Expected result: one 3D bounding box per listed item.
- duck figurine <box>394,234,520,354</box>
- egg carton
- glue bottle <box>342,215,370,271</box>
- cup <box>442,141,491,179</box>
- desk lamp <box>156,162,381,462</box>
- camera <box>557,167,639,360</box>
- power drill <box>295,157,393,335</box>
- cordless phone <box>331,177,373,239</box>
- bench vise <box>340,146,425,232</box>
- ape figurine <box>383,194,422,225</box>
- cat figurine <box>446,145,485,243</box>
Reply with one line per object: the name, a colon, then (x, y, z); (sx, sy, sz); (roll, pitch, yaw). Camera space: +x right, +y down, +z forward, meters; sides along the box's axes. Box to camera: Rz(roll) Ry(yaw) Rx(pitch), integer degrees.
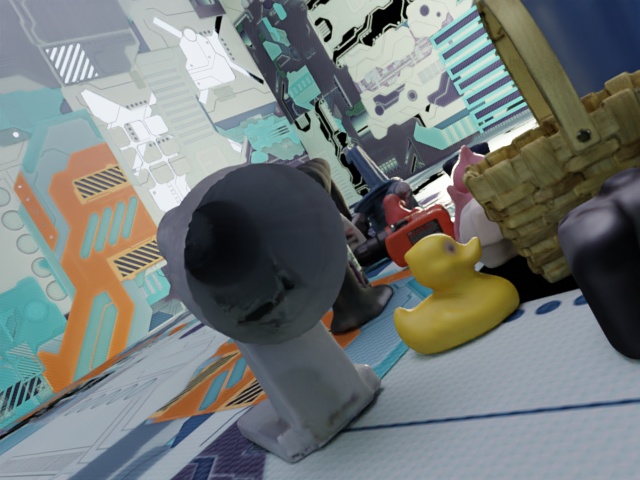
duck figurine: (0.103, 0.039, 0.482); (0.104, 0.086, 0.077); (-29, 4, 8)
egg carton: (0.220, -0.031, 0.613); (0.150, 0.069, 0.107); (-29, 5, 18)
glue bottle: (0.033, -0.018, 1.035); (0.078, 0.173, 0.037); (-33, 6, -35)
cup: (0.278, -0.115, 1.035); (0.091, 0.095, 0.118); (-27, 5, 32)
desk lamp: (-0.048, 0.055, 0.444); (0.118, 0.213, 0.203); (-32, 5, -27)
camera: (0.191, -0.004, 0.274); (0.143, 0.101, 0.137); (-28, 5, 25)
power drill: (0.007, 0.003, 0.728); (0.075, 0.208, 0.230); (-28, 5, 24)
cordless phone: (0.045, -0.043, 1.164); (0.094, 0.185, 0.147); (-30, 4, 5)
bench vise: (0.134, -0.119, 1.213); (0.122, 0.220, 0.207); (-33, 5, -34)
ape figurine: (0.154, -0.047, 1.096); (0.076, 0.092, 0.077); (-33, 5, -32)
cat figurine: (0.216, -0.074, 0.814); (0.067, 0.118, 0.128); (-26, 6, 45)
